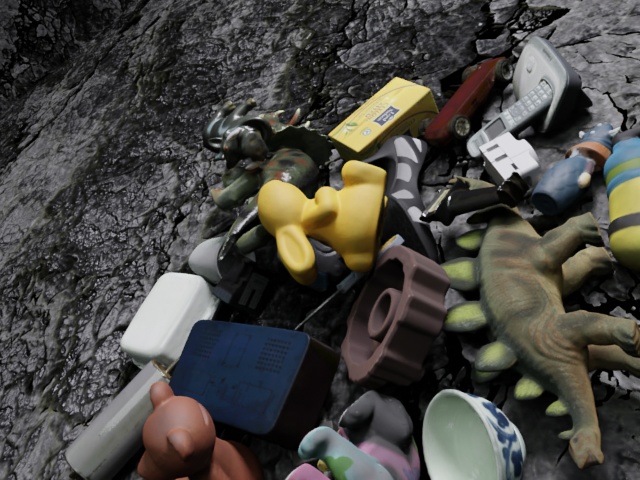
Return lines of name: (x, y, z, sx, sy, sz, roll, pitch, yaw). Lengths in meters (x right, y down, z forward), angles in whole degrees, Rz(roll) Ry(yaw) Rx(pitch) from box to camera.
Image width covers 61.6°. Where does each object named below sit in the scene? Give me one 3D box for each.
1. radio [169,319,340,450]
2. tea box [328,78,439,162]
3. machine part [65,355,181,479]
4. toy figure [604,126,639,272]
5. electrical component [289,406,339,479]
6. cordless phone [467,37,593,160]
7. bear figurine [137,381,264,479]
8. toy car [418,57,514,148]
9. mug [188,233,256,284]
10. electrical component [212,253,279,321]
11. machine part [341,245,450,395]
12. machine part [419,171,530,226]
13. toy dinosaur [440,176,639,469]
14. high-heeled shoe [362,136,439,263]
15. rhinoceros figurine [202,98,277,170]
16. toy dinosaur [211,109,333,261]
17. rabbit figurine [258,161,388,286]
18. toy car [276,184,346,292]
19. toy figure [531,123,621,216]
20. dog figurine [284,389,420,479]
radio: (-0.096, 0.181, 0.702, 0.230, 0.073, 0.131, -2, 58, 42)
tea box: (0.112, -0.199, 0.942, 0.169, 0.068, 0.098, -42, 42, -9)
machine part: (-0.272, 0.258, 0.766, 0.243, 0.079, 0.079, -48, 44, -13)
toy figure: (0.377, -0.046, 0.627, 0.089, 0.082, 0.180, -36, 41, 44)
electrical component: (-0.007, 0.248, 0.646, 0.063, 0.021, 0.094, -23, 44, 14)
cordless phone: (0.302, -0.208, 0.832, 0.184, 0.088, 0.147, -36, 39, 26)
bear figurine: (-0.148, 0.258, 0.599, 0.132, 0.195, 0.120, -43, 46, -7)
toy car: (0.247, -0.229, 0.896, 0.202, 0.053, 0.089, -50, 24, -17)
mug: (-0.169, 0.025, 0.910, 0.107, 0.080, 0.109, -3, 55, 42)
electrical component: (-0.124, 0.086, 0.825, 0.048, 0.074, 0.119, 21, 80, 44)
machine part: (0.087, 0.092, 0.639, 0.179, 0.056, 0.179, -61, 14, 25)
machine part: (0.196, -0.053, 0.693, 0.139, 0.039, 0.084, -11, 26, 51)
toy dinosaur: (0.232, 0.044, 0.623, 0.199, 0.105, 0.472, -19, 33, 23)
high-heeled shoe: (0.152, -0.066, 0.818, 0.145, 0.086, 0.249, -15, 56, -23)
rhinoceros figurine: (-0.134, -0.166, 0.854, 0.112, 0.073, 0.191, -40, 31, -17)
toy dinosaur: (-0.063, -0.093, 0.864, 0.192, 0.131, 0.405, -35, 26, 12)
rabbit figurine: (-0.004, -0.022, 0.712, 0.173, 0.121, 0.162, 14, 78, 8)
toy car: (-0.002, -0.002, 0.811, 0.161, 0.109, 0.103, -55, 13, -22)
toy figure: (0.342, -0.095, 0.712, 0.154, 0.057, 0.064, -43, 49, -16)
dog figurine: (0.076, 0.271, 0.513, 0.219, 0.108, 0.191, 43, 35, 25)
